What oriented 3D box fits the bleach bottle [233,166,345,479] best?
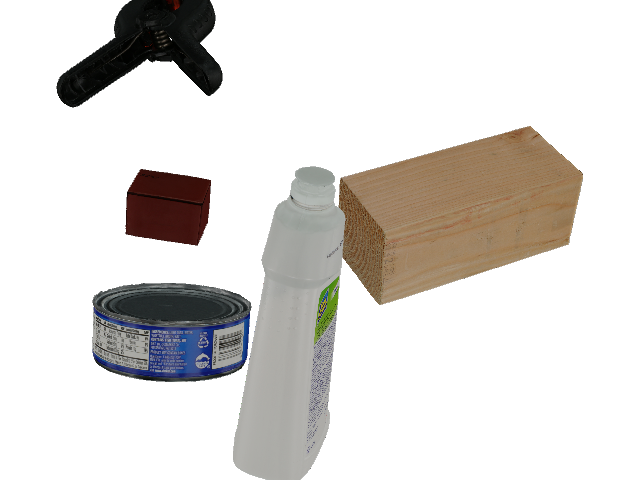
[{"bbox_3d":[-0.017,0.059,0.804,0.068,0.251,0.102,14,31,9],"label":"bleach bottle"}]

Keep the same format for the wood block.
[{"bbox_3d":[0.128,-0.026,0.998,0.205,0.090,0.091,-16,42,-20],"label":"wood block"}]

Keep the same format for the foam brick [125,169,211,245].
[{"bbox_3d":[-0.154,-0.034,1.089,0.078,0.051,0.053,9,31,3],"label":"foam brick"}]

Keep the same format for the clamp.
[{"bbox_3d":[-0.114,-0.152,0.808,0.120,0.039,0.171,7,42,12],"label":"clamp"}]

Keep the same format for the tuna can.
[{"bbox_3d":[-0.081,0.049,0.583,0.086,0.034,0.086,4,10,-1],"label":"tuna can"}]
